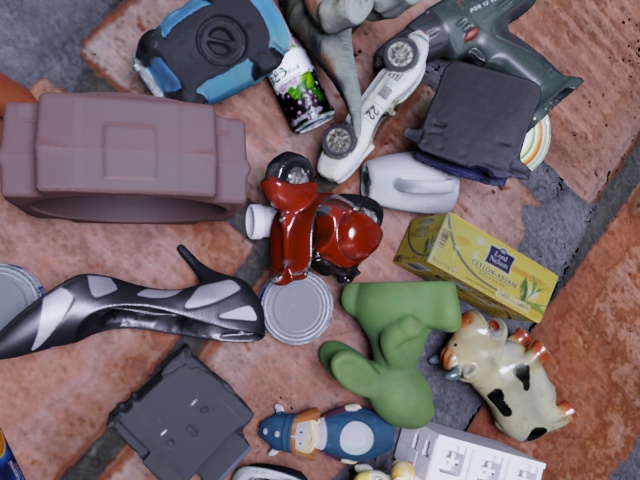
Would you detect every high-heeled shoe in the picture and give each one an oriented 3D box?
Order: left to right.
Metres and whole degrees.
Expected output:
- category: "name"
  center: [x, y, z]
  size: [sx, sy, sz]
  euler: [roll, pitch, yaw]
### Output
- category: "high-heeled shoe"
  center: [-0.178, 0.094, 0.540]
  size: [0.249, 0.086, 0.145]
  euler: [-31, 73, -35]

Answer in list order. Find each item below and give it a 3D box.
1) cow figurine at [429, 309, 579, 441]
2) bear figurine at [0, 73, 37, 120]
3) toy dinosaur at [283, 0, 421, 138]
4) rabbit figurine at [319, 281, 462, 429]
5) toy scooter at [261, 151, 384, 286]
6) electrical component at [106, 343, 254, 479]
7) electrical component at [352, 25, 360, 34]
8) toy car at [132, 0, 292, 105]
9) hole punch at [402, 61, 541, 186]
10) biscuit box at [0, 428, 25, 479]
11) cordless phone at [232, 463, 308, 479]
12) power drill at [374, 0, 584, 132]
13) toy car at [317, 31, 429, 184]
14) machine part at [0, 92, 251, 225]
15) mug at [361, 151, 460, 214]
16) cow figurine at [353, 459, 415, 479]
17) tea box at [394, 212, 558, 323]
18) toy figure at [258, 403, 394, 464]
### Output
- category: "cow figurine"
  center: [0.224, 0.170, 0.675]
  size: [0.127, 0.085, 0.194]
  euler: [-32, 105, -4]
- category: "bear figurine"
  center: [-0.398, -0.124, 0.502]
  size: [0.196, 0.132, 0.120]
  euler: [-36, 96, 2]
- category: "toy dinosaur"
  center: [0.018, -0.303, 0.594]
  size: [0.131, 0.192, 0.404]
  euler: [20, 81, -33]
- category: "rabbit figurine"
  center: [0.084, 0.132, 0.617]
  size: [0.159, 0.121, 0.170]
  euler: [-1, 84, -11]
- category: "toy scooter"
  center: [-0.001, -0.002, 0.595]
  size: [0.183, 0.075, 0.135]
  euler: [28, 67, -41]
- category: "electrical component"
  center: [-0.140, 0.196, 0.577]
  size: [0.115, 0.058, 0.134]
  euler: [-45, 99, -13]
- category: "electrical component"
  center: [0.021, -0.285, 0.674]
  size: [0.063, 0.021, 0.094]
  euler: [44, 76, -10]
- category: "toy car"
  center: [-0.115, -0.200, 0.584]
  size: [0.162, 0.103, 0.109]
  euler: [-36, 99, -2]
- category: "hole punch"
  center: [0.175, -0.122, 0.611]
  size: [0.142, 0.092, 0.115]
  euler: [23, 83, 12]
- category: "biscuit box"
  center: [-0.333, 0.221, 0.513]
  size: [0.059, 0.063, 0.202]
  euler: [-24, 94, -18]
- category: "cordless phone"
  center: [-0.033, 0.317, 0.537]
  size: [0.089, 0.184, 0.146]
  euler: [5, 85, -21]
- category: "power drill"
  center: [0.213, -0.224, 0.689]
  size: [0.232, 0.086, 0.207]
  euler: [-39, 78, -9]
- category: "toy car"
  center: [0.064, -0.154, 0.630]
  size: [0.056, 0.073, 0.201]
  euler: [37, 96, 3]
- category: "machine part"
  center: [-0.175, -0.067, 0.506]
  size: [0.201, 0.201, 0.087]
  euler: [0, 83, -17]
- category: "mug"
  center: [0.107, -0.067, 0.648]
  size: [0.107, 0.110, 0.080]
  euler: [-2, 108, -8]
- category: "cow figurine"
  center: [0.047, 0.315, 0.607]
  size: [0.098, 0.068, 0.167]
  euler: [19, 98, 7]
- category: "tea box"
  center: [0.191, 0.036, 0.668]
  size: [0.169, 0.098, 0.068]
  euler: [28, 80, -15]
- category: "toy figure"
  center: [0.007, 0.222, 0.623]
  size: [0.154, 0.057, 0.064]
  euler: [6, 54, -15]
